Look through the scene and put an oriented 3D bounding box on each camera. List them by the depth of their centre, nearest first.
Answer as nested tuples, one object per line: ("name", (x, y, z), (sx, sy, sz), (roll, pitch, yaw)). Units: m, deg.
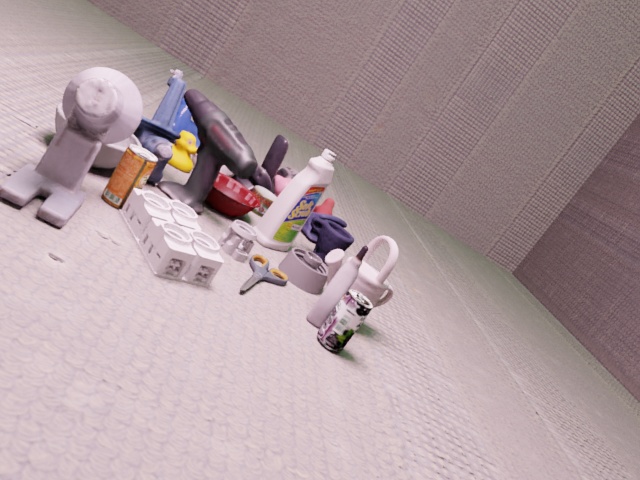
("camera", (-0.076, -0.152, 1.721), (0.137, 0.100, 0.142), (16, 23, -52))

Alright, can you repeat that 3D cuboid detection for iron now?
("iron", (-0.323, -0.315, 1.615), (0.259, 0.141, 0.118), (22, 19, -41))

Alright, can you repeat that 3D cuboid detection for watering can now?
("watering can", (0.083, 0.075, 1.138), (0.174, 0.194, 0.100), (16, 23, -52))

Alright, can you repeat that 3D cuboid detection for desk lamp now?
("desk lamp", (-0.357, -0.155, 0.863), (0.118, 0.213, 0.203), (29, 15, -19))

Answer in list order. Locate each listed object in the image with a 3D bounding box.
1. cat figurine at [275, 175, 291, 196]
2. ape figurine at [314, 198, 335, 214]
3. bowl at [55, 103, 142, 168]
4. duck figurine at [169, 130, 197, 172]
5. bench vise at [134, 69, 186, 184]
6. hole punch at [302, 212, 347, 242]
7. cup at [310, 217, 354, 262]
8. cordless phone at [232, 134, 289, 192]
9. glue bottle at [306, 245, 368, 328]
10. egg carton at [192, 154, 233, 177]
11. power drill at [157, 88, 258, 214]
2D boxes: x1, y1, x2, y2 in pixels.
("cat figurine", (-0.086, -0.116, 1.544), (0.067, 0.117, 0.127), (19, 21, -47))
("ape figurine", (0.014, -0.084, 1.720), (0.077, 0.092, 0.076), (37, 14, 10))
("bowl", (-0.429, -0.185, 1.085), (0.168, 0.074, 0.167), (32, 14, -9))
("duck figurine", (-0.342, -0.227, 1.399), (0.104, 0.086, 0.078), (36, 14, 6))
("bench vise", (-0.323, -0.238, 1.200), (0.206, 0.219, 0.122), (43, 17, 32))
("hole punch", (0.002, -0.046, 1.566), (0.109, 0.091, 0.100), (20, 20, -45))
("cup", (0.013, 0.005, 1.416), (0.118, 0.095, 0.091), (32, 14, -11))
("cordless phone", (-0.163, -0.224, 1.586), (0.147, 0.185, 0.094), (41, 16, 26))
("glue bottle", (0.039, 0.081, 1.064), (0.037, 0.173, 0.078), (35, 14, 3))
("egg carton", (-0.273, -0.204, 1.513), (0.107, 0.069, 0.150), (35, 14, 1))
("power drill", (-0.244, -0.173, 1.189), (0.229, 0.208, 0.076), (39, 15, 18))
